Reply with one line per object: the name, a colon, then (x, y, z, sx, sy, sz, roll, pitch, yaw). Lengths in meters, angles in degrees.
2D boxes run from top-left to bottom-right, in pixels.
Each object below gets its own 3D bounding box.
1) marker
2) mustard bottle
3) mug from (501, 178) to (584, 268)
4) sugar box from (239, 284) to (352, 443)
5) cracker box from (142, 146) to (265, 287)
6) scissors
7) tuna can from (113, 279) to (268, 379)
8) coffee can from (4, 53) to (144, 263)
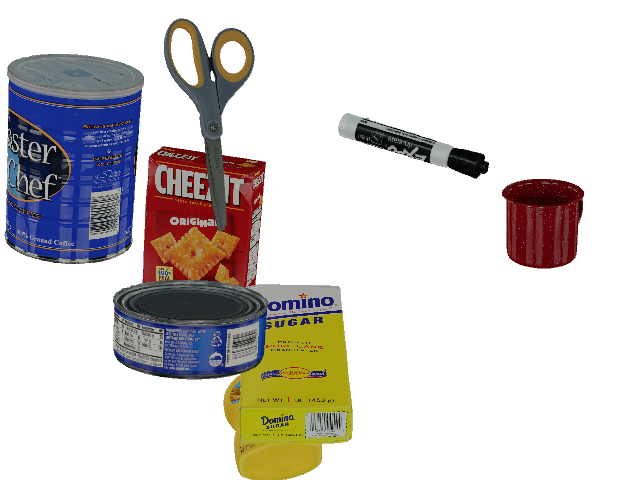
marker: (0.069, -0.071, 0.800, 0.121, 0.020, 0.020, 20, 9, 26)
mustard bottle: (-0.064, 0.200, 1.254, 0.096, 0.058, 0.192, -9, 29, -10)
mug: (0.268, -0.022, 1.254, 0.117, 0.081, 0.093, -23, 29, -38)
sugar box: (-0.024, 0.103, 0.932, 0.093, 0.048, 0.176, 1, 34, -4)
cracker box: (-0.175, -0.019, 1.588, 0.164, 0.214, 0.072, 9, 19, 9)
scissors: (-0.088, -0.117, 1.006, 0.096, 0.202, 0.016, -20, -2, -25)
tuna can: (-0.073, 0.048, 0.596, 0.086, 0.034, 0.086, 4, 12, -1)
coffee can: (-0.195, -0.066, 0.843, 0.102, 0.140, 0.103, 7, 23, -3)
